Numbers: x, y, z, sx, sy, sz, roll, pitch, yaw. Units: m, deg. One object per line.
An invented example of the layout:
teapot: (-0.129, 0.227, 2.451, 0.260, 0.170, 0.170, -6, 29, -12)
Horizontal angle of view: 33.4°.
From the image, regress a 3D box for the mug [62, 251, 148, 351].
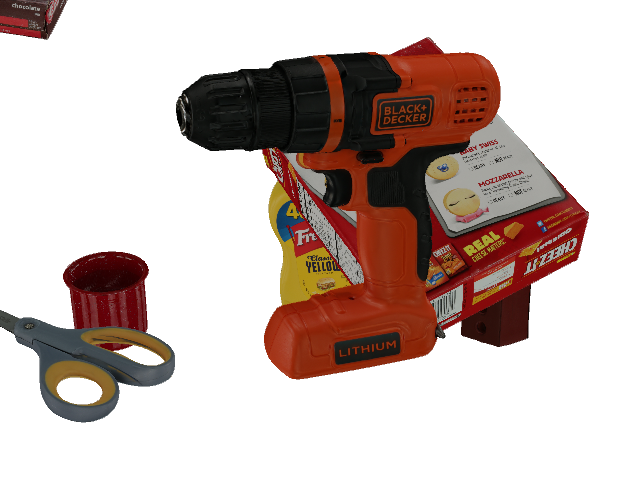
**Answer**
mug: (-0.245, 0.066, 1.199, 0.117, 0.081, 0.093, 24, 36, 35)

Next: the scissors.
scissors: (-0.197, 0.073, 0.710, 0.202, 0.016, 0.096, 10, 32, 14)

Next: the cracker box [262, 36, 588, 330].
cracker box: (0.074, -0.040, 0.825, 0.164, 0.214, 0.072, -27, -33, -14)

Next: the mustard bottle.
mustard bottle: (0.001, -0.017, 1.020, 0.096, 0.191, 0.058, -3, 29, 6)

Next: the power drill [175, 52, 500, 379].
power drill: (0.009, -0.014, 0.607, 0.184, 0.188, 0.057, -7, 30, -19)

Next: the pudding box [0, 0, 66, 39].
pudding box: (-0.255, -0.210, 0.873, 0.090, 0.039, 0.113, 8, 36, -4)

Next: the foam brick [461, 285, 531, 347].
foam brick: (0.182, 0.064, 1.106, 0.051, 0.078, 0.053, -14, 20, -42)
